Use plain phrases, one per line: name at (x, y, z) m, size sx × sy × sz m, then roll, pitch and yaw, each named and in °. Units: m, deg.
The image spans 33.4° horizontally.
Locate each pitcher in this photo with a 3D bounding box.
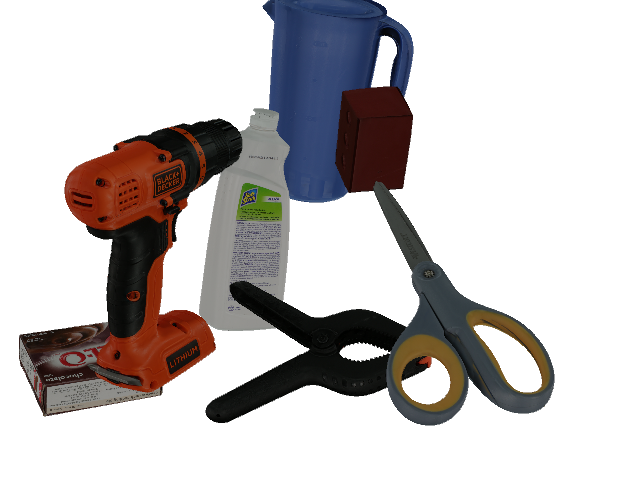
pitcher at (0.008, -0.171, 1.286) m, size 0.144 × 0.243 × 0.149 m, roll -6°, pitch 28°, yaw -26°

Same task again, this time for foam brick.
foam brick at (0.046, -0.088, 0.936) m, size 0.051 × 0.078 × 0.053 m, roll -4°, pitch 36°, yaw -13°

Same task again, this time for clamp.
clamp at (-0.003, 0.111, 0.999) m, size 0.210 × 0.164 × 0.036 m, roll 6°, pitch -43°, yaw 11°

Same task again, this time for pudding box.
pudding box at (-0.211, 0.115, 0.979) m, size 0.113 × 0.039 × 0.090 m, roll -9°, pitch 28°, yaw -26°

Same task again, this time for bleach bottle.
bleach bottle at (-0.074, -0.024, 1.215) m, size 0.102 × 0.251 × 0.068 m, roll -1°, pitch 20°, yaw -32°

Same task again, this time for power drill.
power drill at (-0.119, 0.007, 0.819) m, size 0.057 × 0.188 × 0.184 m, roll 12°, pitch 23°, yaw 29°

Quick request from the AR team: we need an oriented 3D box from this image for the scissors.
scissors at (0.051, 0.035, 0.614) m, size 0.096 × 0.016 × 0.202 m, roll -25°, pitch 45°, yaw -20°
